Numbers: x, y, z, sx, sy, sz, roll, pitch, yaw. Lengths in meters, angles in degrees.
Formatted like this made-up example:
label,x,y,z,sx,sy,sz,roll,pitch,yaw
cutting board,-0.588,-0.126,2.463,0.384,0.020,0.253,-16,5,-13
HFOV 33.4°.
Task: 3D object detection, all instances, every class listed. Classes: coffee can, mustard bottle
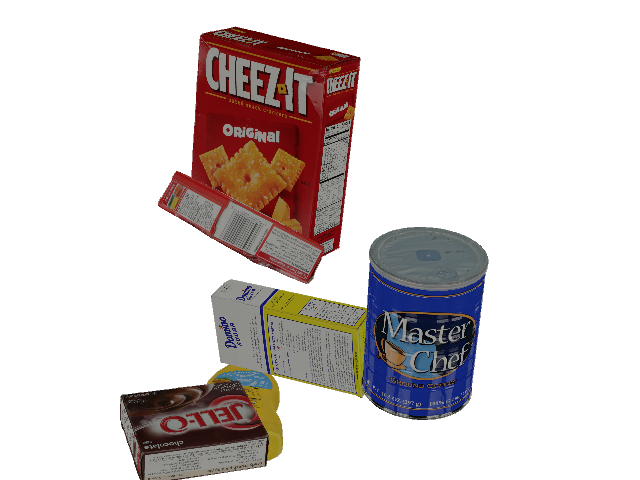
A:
label,x,y,z,sx,sy,sz,roll,pitch,yaw
coffee can,0.091,0.073,0.950,0.103,0.140,0.103,2,28,-1
mustard bottle,-0.099,0.205,1.349,0.096,0.058,0.191,-3,26,-3

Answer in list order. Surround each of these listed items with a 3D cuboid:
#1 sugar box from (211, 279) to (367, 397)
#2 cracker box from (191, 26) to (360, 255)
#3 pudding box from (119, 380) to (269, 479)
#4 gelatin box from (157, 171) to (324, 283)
label,x,y,z,sx,sy,sz,roll,pitch,yaw
sugar box,-0.028,0.103,1.142,0.176,0.093,0.048,13,35,26
cracker box,-0.054,-0.102,1.127,0.164,0.214,0.072,19,27,28
pudding box,-0.110,0.165,0.925,0.113,0.039,0.090,-7,26,-19
gelatin box,-0.051,-0.008,0.698,0.089,0.030,0.073,28,0,-40
